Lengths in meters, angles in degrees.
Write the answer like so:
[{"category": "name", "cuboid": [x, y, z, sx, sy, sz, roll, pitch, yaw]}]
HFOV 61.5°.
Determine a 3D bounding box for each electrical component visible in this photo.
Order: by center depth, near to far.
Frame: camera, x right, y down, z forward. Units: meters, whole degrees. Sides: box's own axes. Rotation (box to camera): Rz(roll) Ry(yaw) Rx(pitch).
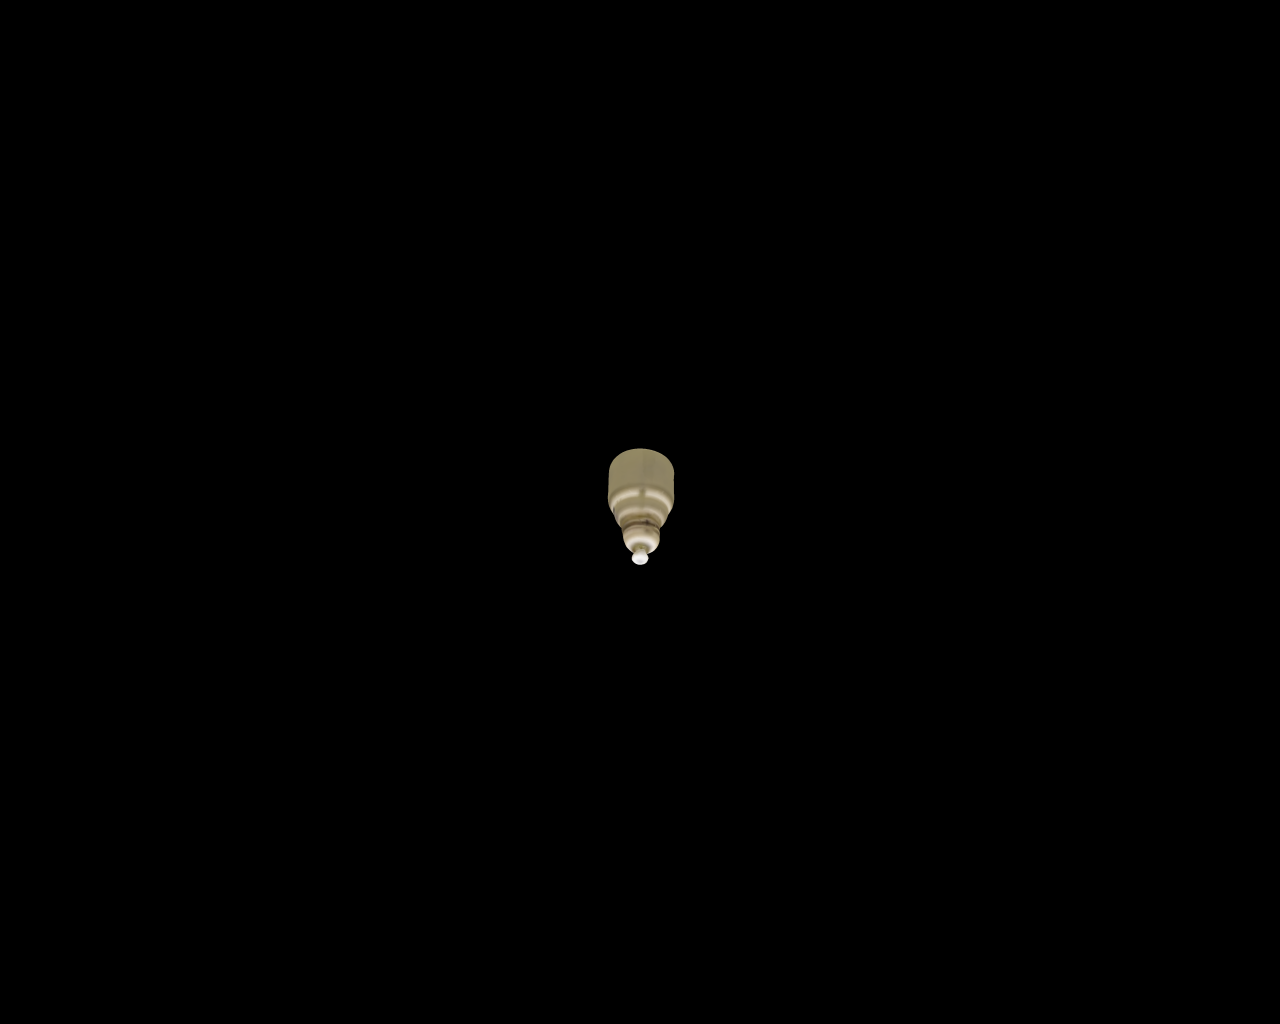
[{"category": "electrical component", "cuboid": [0.001, -0.003, 0.650, 0.040, 0.078, 0.040, 0, -36, 0]}]
